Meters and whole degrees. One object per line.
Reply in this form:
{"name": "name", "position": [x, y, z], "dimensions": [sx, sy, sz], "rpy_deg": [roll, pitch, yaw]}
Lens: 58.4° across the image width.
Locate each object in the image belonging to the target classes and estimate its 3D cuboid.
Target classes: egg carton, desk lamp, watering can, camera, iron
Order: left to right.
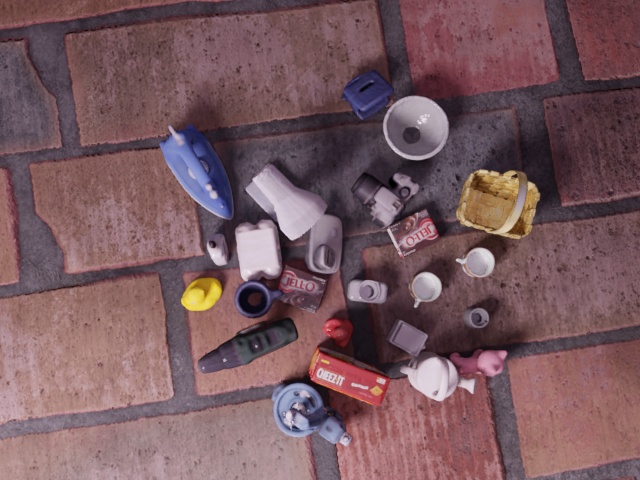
{"name": "iron", "position": [-0.291, -0.166, 1.397], "dimensions": [0.118, 0.141, 0.258], "rpy_deg": [-34, 87, -5]}
{"name": "egg carton", "position": [-0.150, 0.027, 1.421], "dimensions": [0.107, 0.069, 0.150], "rpy_deg": [-10, 85, -4]}
{"name": "desk lamp", "position": [-0.087, -0.097, 1.364], "dimensions": [0.203, 0.213, 0.118], "rpy_deg": [45, 84, 2]}
{"name": "camera", "position": [0.157, -0.121, 1.435], "dimensions": [0.137, 0.100, 0.143], "rpy_deg": [38, 84, 1]}
{"name": "watering can", "position": [0.281, 0.323, 1.351], "dimensions": [0.173, 0.194, 0.101], "rpy_deg": [-9, 85, -3]}

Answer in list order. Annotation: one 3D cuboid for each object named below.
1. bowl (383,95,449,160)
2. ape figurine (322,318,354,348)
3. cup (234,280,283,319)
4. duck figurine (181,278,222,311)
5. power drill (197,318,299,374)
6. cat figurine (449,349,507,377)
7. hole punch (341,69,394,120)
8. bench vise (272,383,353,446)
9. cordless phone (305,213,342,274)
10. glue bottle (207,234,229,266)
{"name": "bowl", "position": [0.240, -0.279, 1.468], "dimensions": [0.167, 0.074, 0.167], "rpy_deg": [0, 84, -3]}
{"name": "ape figurine", "position": [0.047, 0.226, 1.400], "dimensions": [0.076, 0.092, 0.078], "rpy_deg": [-15, 85, -4]}
{"name": "cup", "position": [-0.146, 0.141, 1.398], "dimensions": [0.118, 0.095, 0.092], "rpy_deg": [-14, 85, -4]}
{"name": "duck figurine", "position": [-0.291, 0.132, 1.396], "dimensions": [0.104, 0.086, 0.077], "rpy_deg": [-29, 86, -5]}
{"name": "power drill", "position": [-0.161, 0.245, 1.330], "dimensions": [0.229, 0.208, 0.075], "rpy_deg": [-23, 86, -5]}
{"name": "cat figurine", "position": [0.391, 0.305, 1.397], "dimensions": [0.128, 0.117, 0.067], "rpy_deg": [-11, 85, -4]}
{"name": "hole punch", "position": [0.120, -0.377, 1.463], "dimensions": [0.109, 0.091, 0.101], "rpy_deg": [-35, 87, -5]}
{"name": "bench vise", "position": [-0.014, 0.402, 1.316], "dimensions": [0.207, 0.219, 0.121], "rpy_deg": [14, 84, -1]}
{"name": "cordless phone", "position": [0.013, 0.005, 1.373], "dimensions": [0.094, 0.185, 0.148], "rpy_deg": [1, 84, -2]}
{"name": "glue bottle", "position": [-0.247, 0.018, 1.365], "dimensions": [0.037, 0.173, 0.078], "rpy_deg": [-13, 85, -4]}
